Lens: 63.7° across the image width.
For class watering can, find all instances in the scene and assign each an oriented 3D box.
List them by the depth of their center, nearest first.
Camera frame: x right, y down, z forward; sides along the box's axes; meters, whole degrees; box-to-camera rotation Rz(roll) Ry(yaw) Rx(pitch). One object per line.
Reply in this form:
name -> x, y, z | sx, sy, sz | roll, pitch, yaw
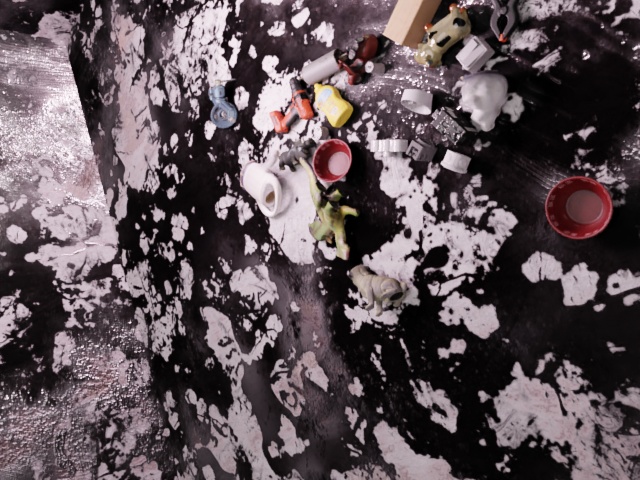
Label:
watering can -> -0.229, -0.254, 2.100 | 0.227, 0.105, 0.339 | 38, 138, 33

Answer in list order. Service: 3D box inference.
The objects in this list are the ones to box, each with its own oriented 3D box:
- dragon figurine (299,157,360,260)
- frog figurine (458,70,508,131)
dragon figurine -> 0.006, -0.097, 1.926 | 0.417, 0.123, 0.237 | 53, 134, 28
frog figurine -> 0.463, -0.388, 1.443 | 0.122, 0.138, 0.160 | -9, 87, 60
